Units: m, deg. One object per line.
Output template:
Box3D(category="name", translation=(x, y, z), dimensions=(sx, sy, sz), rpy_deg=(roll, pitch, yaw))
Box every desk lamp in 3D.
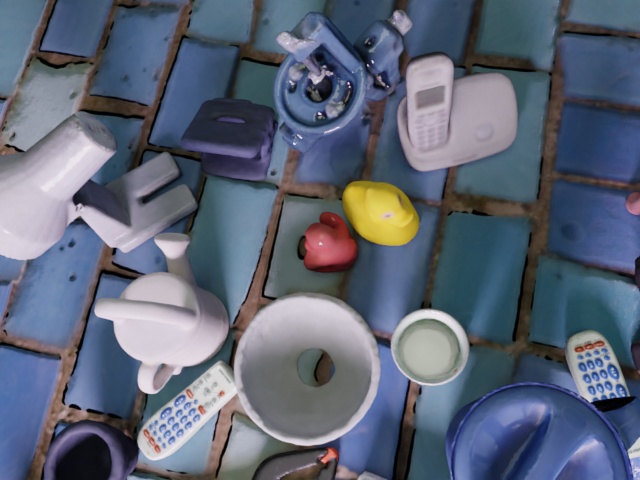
Box3D(category="desk lamp", translation=(-0.286, -0.060, 0.688), dimensions=(0.203, 0.214, 0.118), rpy_deg=(-32, 73, -1))

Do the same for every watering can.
Box3D(category="watering can", translation=(-0.179, 0.080, 0.646), dimensions=(0.101, 0.194, 0.173), rpy_deg=(-15, 74, 4))

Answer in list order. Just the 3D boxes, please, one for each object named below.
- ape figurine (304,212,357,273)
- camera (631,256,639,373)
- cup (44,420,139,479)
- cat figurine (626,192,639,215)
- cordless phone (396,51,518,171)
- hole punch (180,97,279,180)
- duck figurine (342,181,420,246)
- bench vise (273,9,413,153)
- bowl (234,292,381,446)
Box3D(category="ape figurine", translation=(0.006, 0.002, 0.694), dimensions=(0.076, 0.092, 0.078), rpy_deg=(39, 84, 16))
Box3D(category="camera", translation=(0.411, 0.072, 0.616), dimensions=(0.143, 0.101, 0.137), rpy_deg=(-11, 74, 5))
Box3D(category="cup", translation=(-0.253, 0.267, 0.658), dimensions=(0.091, 0.095, 0.118), rpy_deg=(6, 76, 10))
Box3D(category="cat figurine", translation=(0.418, -0.087, 0.649), dimensions=(0.067, 0.118, 0.128), rpy_deg=(28, 80, 14))
Box3D(category="cordless phone", translation=(0.162, -0.161, 0.668), dimensions=(0.147, 0.185, 0.094), rpy_deg=(-17, 73, 3))
Box3D(category="hole punch", translation=(-0.117, -0.142, 0.750), dimensions=(0.108, 0.091, 0.101), rpy_deg=(8, 76, 10))
Box3D(category="duck figurine", translation=(0.073, -0.042, 0.700), dimensions=(0.104, 0.086, 0.077), rpy_deg=(34, 82, 15))
Box3D(category="bench vise", translation=(0.016, -0.223, 0.686), dimensions=(0.121, 0.220, 0.207), rpy_deg=(30, 81, 14))
Box3D(category="bowl", translation=(-0.011, 0.149, 0.667), dimensions=(0.167, 0.075, 0.167), rpy_deg=(-2, 75, 7))
